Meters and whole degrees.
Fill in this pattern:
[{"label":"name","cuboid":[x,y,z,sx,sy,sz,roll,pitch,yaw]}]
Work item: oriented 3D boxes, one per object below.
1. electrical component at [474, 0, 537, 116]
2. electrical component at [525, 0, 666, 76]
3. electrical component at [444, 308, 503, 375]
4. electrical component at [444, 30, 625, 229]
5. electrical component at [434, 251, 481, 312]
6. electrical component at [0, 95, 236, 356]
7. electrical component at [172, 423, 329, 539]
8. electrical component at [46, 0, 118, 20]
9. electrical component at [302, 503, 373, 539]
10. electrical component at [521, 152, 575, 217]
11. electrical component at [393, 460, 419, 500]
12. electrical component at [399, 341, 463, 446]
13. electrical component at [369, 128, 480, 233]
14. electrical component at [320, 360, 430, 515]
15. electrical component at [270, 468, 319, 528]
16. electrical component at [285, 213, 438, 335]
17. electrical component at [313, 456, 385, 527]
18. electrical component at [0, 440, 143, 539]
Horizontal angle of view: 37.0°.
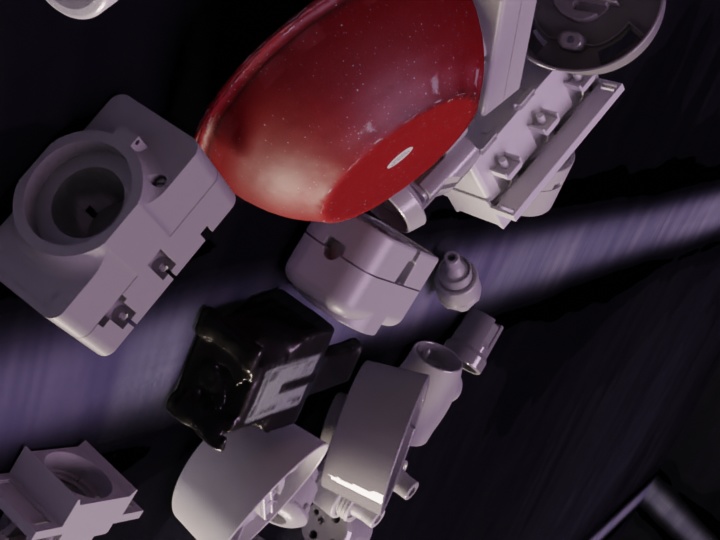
[{"label":"electrical component","cuboid":[0.056,-0.127,0.605,0.076,0.047,0.083,-40,152,-32]},{"label":"electrical component","cuboid":[0.134,-0.166,0.647,0.099,0.099,0.064,-62,161,12]},{"label":"electrical component","cuboid":[0.098,0.061,0.931,0.046,0.040,0.040,-57,157,-10]},{"label":"electrical component","cuboid":[0.105,-0.096,0.712,0.121,0.079,0.063,-49,133,-15]},{"label":"electrical component","cuboid":[0.073,0.005,0.820,0.035,0.035,0.061,-49,153,-16]},{"label":"electrical component","cuboid":[-0.103,-0.020,0.439,0.089,0.050,0.055,-52,156,-10]},{"label":"electrical component","cuboid":[-0.069,0.136,0.682,0.099,0.064,0.099,-43,153,-28]},{"label":"electrical component","cuboid":[-0.079,-0.118,0.373,0.065,0.044,0.044,-39,151,-43]},{"label":"electrical component","cuboid":[-0.019,0.213,0.895,0.045,0.045,0.055,-57,156,2]},{"label":"electrical component","cuboid":[0.125,-0.073,0.796,0.055,0.055,0.047,-36,153,-37]},{"label":"electrical component","cuboid":[0.019,0.163,0.882,0.048,0.062,0.048,-42,153,-28]},{"label":"electrical component","cuboid":[0.059,0.098,0.897,0.079,0.044,0.077,-17,135,-55]},{"label":"electrical component","cuboid":[0.028,-0.059,0.622,0.057,0.058,0.078,-47,177,-11]},{"label":"electrical component","cuboid":[0.006,0.118,0.791,0.108,0.060,0.108,19,90,-81]},{"label":"electrical component","cuboid":[-0.050,0.147,0.761,0.048,0.048,0.062,87,24,-54]},{"label":"electrical component","cuboid":[0.000,0.000,0.652,0.059,0.054,0.095,-59,156,6]},{"label":"electrical component","cuboid":[-0.009,0.177,0.846,0.043,0.062,0.043,-42,153,-28]},{"label":"electrical component","cuboid":[-0.154,0.124,0.537,0.063,0.042,0.081,-57,156,11]}]
